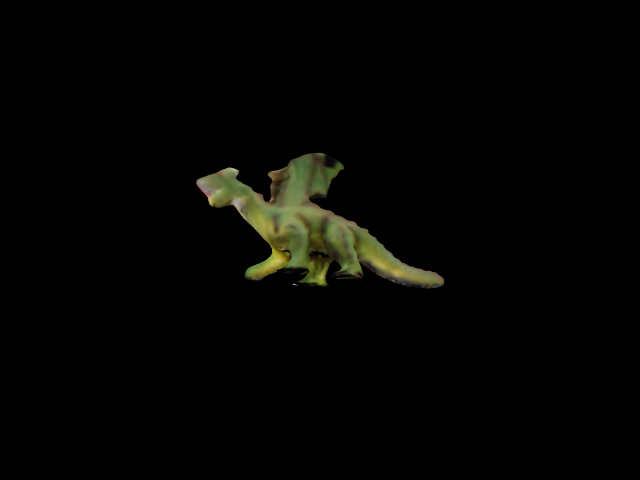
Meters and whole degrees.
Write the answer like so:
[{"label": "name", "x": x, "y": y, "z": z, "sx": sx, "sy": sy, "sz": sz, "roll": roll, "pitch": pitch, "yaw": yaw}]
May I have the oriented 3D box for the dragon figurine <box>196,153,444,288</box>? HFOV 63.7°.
[{"label": "dragon figurine", "x": 0.003, "y": -0.043, "z": 0.850, "sx": 0.410, "sy": 0.247, "sz": 0.120, "roll": 5, "pitch": -23, "yaw": -14}]
